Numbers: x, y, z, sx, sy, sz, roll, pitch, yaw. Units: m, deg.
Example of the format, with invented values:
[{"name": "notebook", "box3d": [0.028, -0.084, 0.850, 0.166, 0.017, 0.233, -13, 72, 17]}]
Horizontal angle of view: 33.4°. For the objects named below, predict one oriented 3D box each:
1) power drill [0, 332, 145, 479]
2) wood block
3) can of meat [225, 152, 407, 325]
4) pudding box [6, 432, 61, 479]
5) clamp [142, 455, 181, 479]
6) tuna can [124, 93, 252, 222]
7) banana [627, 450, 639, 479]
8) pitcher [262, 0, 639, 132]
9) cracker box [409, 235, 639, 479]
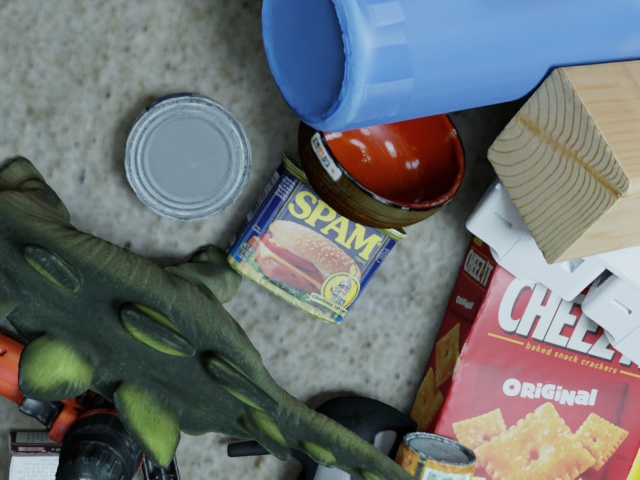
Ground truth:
[{"name": "power drill", "box3d": [-0.198, 0.101, 0.688, 0.187, 0.184, 0.057, 29, 96, -6]}, {"name": "wood block", "box3d": [0.227, -0.058, 0.690, 0.205, 0.090, 0.091, -9, 62, -30]}, {"name": "can of meat", "box3d": [-0.005, 0.001, 0.753, 0.102, 0.057, 0.084, 32, 99, -16]}, {"name": "pudding box", "box3d": [-0.184, 0.198, 0.780, 0.090, 0.039, 0.113, 3, 105, -15]}, {"name": "clamp", "box3d": [-0.093, 0.258, 0.763, 0.036, 0.165, 0.210, -10, 115, -20]}, {"name": "tuna can", "box3d": [-0.091, -0.058, 0.733, 0.086, 0.034, 0.086, -2, 104, -10]}, {"name": "banana", "box3d": [0.250, 0.214, 0.864, 0.069, 0.037, 0.198, -13, 108, -26]}, {"name": "pitcher", "box3d": [0.094, -0.147, 0.644, 0.242, 0.145, 0.149, -17, 117, -29]}, {"name": "cracker box", "box3d": [0.163, 0.121, 0.804, 0.164, 0.072, 0.214, 16, 101, -14]}]
